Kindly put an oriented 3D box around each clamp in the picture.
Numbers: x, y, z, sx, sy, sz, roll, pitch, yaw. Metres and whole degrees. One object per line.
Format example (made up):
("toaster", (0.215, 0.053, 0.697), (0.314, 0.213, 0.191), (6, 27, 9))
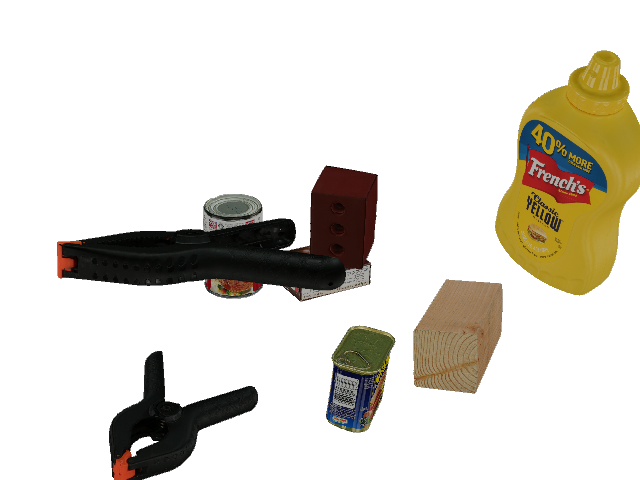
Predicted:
("clamp", (-0.091, 0.013, 0.812), (0.209, 0.036, 0.165), (-3, 12, -22))
("clamp", (-0.150, 0.162, 0.999), (0.120, 0.039, 0.171), (18, 29, 26))

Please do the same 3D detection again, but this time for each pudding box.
("pudding box", (-0.001, 0.040, 1.454), (0.113, 0.039, 0.090), (-15, 27, -26))

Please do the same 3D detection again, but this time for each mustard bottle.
("mustard bottle", (0.184, -0.054, 0.771), (0.058, 0.192, 0.096), (-28, 53, -28))

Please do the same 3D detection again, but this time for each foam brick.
("foam brick", (0.022, -0.022, 0.998), (0.053, 0.078, 0.051), (9, 32, 14))

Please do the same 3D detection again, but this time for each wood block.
("wood block", (0.203, 0.135, 1.553), (0.091, 0.090, 0.205), (4, 19, 18))

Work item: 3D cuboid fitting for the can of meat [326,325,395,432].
("can of meat", (0.045, 0.160, 1.229), (0.057, 0.084, 0.102), (14, 24, 13))

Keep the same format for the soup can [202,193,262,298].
("soup can", (-0.100, 0.006, 1.217), (0.068, 0.102, 0.068), (1, 26, -1))
